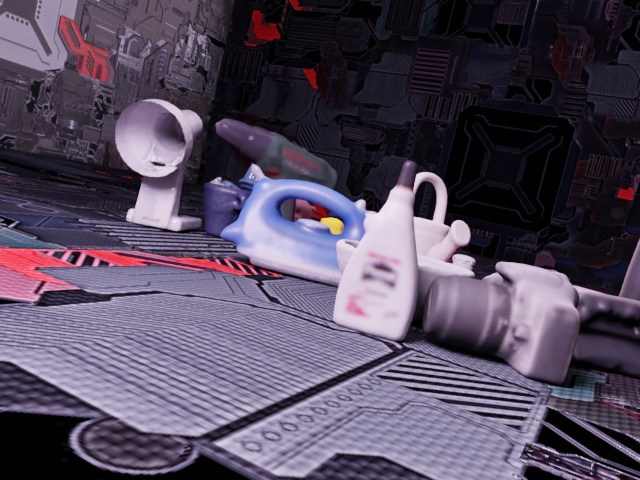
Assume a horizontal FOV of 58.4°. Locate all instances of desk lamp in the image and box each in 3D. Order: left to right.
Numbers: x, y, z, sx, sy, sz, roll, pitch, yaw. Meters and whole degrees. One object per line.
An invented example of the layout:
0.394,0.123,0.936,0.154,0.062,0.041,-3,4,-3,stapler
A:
-0.265,-0.127,0.985,0.118,0.213,0.203,14,5,5,desk lamp

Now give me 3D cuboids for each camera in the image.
0.177,0.068,0.584,0.137,0.101,0.143,13,5,0,camera

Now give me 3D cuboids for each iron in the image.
-0.003,-0.016,0.835,0.258,0.141,0.119,13,5,2,iron

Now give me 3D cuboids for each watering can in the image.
0.166,-0.011,0.927,0.172,0.194,0.101,16,6,33,watering can

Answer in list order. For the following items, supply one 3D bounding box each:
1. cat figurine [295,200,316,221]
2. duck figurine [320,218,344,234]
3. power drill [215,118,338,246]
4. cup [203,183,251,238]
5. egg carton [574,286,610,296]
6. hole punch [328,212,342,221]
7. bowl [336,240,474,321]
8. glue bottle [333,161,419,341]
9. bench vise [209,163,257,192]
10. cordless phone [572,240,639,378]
-0.072,-0.049,1.179,0.128,0.118,0.067,12,5,-9,cat figurine
0.009,0.003,0.975,0.105,0.086,0.077,11,5,-24,duck figurine
-0.088,-0.084,0.996,0.230,0.208,0.075,11,5,-23,power drill
-0.170,-0.049,1.051,0.092,0.095,0.117,9,6,-38,cup
0.423,0.115,0.897,0.149,0.069,0.108,18,7,43,egg carton
0.071,-0.009,1.265,0.101,0.091,0.108,9,6,-41,hole punch
0.095,0.053,0.689,0.167,0.075,0.167,13,5,-1,bowl
0.068,0.007,0.562,0.078,0.173,0.037,14,5,9,glue bottle
-0.130,-0.116,1.193,0.121,0.220,0.208,15,5,22,bench vise
0.348,0.057,0.673,0.148,0.185,0.094,12,5,-11,cordless phone
